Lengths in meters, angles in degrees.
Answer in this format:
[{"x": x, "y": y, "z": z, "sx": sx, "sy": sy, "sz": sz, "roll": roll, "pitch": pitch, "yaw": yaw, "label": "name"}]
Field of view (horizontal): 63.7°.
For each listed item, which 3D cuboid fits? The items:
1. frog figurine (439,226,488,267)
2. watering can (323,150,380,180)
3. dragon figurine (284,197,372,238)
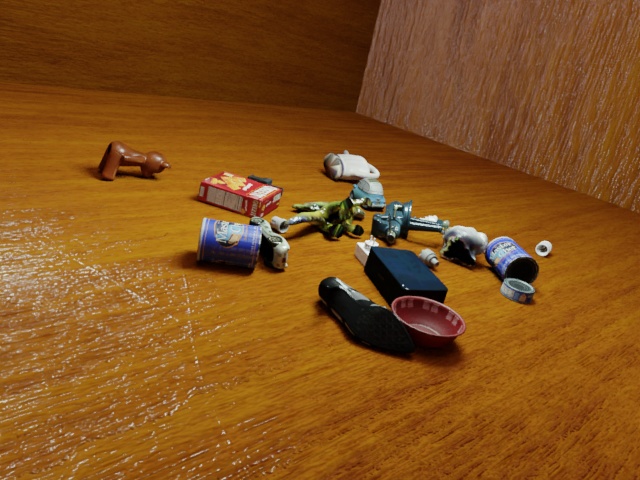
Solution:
[{"x": 0.451, "y": 0.002, "z": 1.587, "sx": 0.137, "sy": 0.121, "sz": 0.162, "roll": -6, "pitch": 18, "yaw": 38, "label": "frog figurine"}, {"x": 0.113, "y": -0.329, "z": 2.242, "sx": 0.224, "sy": 0.102, "sz": 0.353, "roll": 0, "pitch": 25, "yaw": -28, "label": "watering can"}, {"x": 0.005, "y": -0.082, "z": 1.624, "sx": 0.411, "sy": 0.121, "sz": 0.243, "roll": -2, "pitch": 8, "yaw": -37, "label": "dragon figurine"}]
